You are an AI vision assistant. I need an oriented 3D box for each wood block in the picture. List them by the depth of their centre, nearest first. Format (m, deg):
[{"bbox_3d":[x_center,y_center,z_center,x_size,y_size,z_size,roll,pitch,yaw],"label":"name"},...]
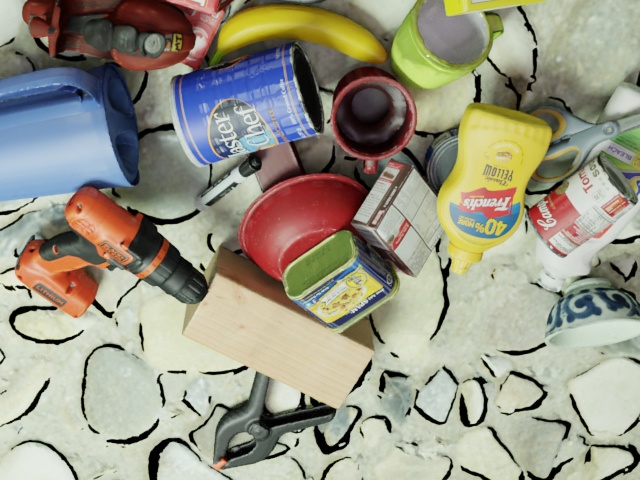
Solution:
[{"bbox_3d":[-0.049,0.103,1.255,0.206,0.091,0.090,27,108,-12],"label":"wood block"}]

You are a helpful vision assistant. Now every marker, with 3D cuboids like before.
[{"bbox_3d":[-0.102,-0.063,1.192,0.020,0.020,0.121,41,138,-16],"label":"marker"}]

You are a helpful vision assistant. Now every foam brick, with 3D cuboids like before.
[{"bbox_3d":[-0.047,-0.080,1.204,0.051,0.053,0.078,-19,110,5],"label":"foam brick"}]

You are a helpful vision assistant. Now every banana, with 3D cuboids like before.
[{"bbox_3d":[-0.024,-0.224,1.161,0.198,0.037,0.070,0,134,0],"label":"banana"}]

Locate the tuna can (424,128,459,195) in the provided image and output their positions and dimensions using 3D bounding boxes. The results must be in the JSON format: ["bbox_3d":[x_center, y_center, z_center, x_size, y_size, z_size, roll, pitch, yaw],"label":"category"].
[{"bbox_3d":[0.163,-0.085,1.220,0.086,0.034,0.086,-1,111,-2],"label":"tuna can"}]

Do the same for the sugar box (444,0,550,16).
[{"bbox_3d":[0.207,-0.288,1.097,0.176,0.048,0.093,-13,100,-25],"label":"sugar box"}]

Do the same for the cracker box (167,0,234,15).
[{"bbox_3d":[-0.182,-0.289,1.046,0.213,0.164,0.072,17,110,-1],"label":"cracker box"}]

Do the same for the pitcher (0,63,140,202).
[{"bbox_3d":[-0.323,-0.109,1.139,0.243,0.145,0.149,-10,110,4],"label":"pitcher"}]

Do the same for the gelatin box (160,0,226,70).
[{"bbox_3d":[-0.156,-0.235,1.151,0.089,0.030,0.073,25,109,-10],"label":"gelatin box"}]

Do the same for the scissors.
[{"bbox_3d":[0.302,-0.134,1.167,0.202,0.016,0.096,-36,80,36],"label":"scissors"}]

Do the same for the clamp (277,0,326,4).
[{"bbox_3d":[0.010,-0.312,1.098,0.210,0.036,0.164,-13,117,19],"label":"clamp"}]

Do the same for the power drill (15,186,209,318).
[{"bbox_3d":[-0.238,0.029,1.188,0.188,0.057,0.184,-24,124,41],"label":"power drill"}]

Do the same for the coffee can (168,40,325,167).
[{"bbox_3d":[-0.077,-0.144,1.139,0.140,0.102,0.103,-14,111,13],"label":"coffee can"}]

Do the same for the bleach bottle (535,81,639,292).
[{"bbox_3d":[0.327,-0.049,1.223,0.102,0.068,0.251,25,110,2],"label":"bleach bottle"}]

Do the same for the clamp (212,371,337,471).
[{"bbox_3d":[-0.065,0.232,1.332,0.120,0.039,0.172,35,112,-9],"label":"clamp"}]

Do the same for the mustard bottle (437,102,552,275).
[{"bbox_3d":[0.182,-0.050,1.184,0.096,0.058,0.192,13,111,-9],"label":"mustard bottle"}]

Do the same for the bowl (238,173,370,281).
[{"bbox_3d":[-0.008,0.001,1.201,0.162,0.055,0.162,-10,138,-9],"label":"bowl"}]

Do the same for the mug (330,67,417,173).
[{"bbox_3d":[0.056,-0.132,1.172,0.093,0.081,0.117,-3,111,-1],"label":"mug"}]

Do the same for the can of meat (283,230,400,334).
[{"bbox_3d":[0.022,0.045,1.172,0.102,0.057,0.083,-35,134,18],"label":"can of meat"}]

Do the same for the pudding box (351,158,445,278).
[{"bbox_3d":[0.094,-0.023,1.198,0.090,0.039,0.113,-58,138,-14],"label":"pudding box"}]

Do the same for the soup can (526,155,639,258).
[{"bbox_3d":[0.286,-0.036,1.166,0.068,0.068,0.102,42,116,-16],"label":"soup can"}]
